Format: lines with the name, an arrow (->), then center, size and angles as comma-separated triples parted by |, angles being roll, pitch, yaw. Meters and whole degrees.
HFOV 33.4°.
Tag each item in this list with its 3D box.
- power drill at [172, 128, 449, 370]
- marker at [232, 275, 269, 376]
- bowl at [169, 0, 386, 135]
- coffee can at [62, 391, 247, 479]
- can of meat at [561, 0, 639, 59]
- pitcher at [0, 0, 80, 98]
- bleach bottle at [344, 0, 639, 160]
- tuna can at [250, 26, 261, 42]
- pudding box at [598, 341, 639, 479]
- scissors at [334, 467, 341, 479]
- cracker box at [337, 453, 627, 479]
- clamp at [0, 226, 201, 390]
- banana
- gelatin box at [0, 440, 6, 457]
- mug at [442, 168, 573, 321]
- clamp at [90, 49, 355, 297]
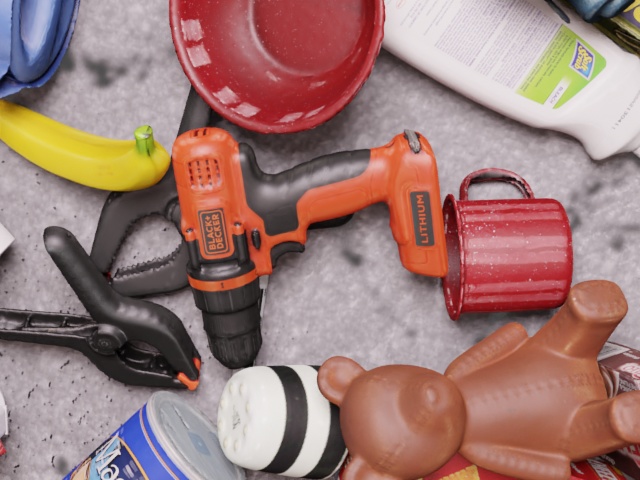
power drill -> -0.005, 0.001, 0.768 | 0.187, 0.057, 0.184 | -8, 113, -1
marker -> -0.056, 0.079, 0.830 | 0.020, 0.020, 0.121 | 8, 100, 1
bowl -> -0.021, -0.154, 0.721 | 0.162, 0.055, 0.162 | 6, 104, 25
coffee can -> -0.140, 0.198, 0.811 | 0.140, 0.103, 0.103 | -42, 95, 8
can of meat -> 0.228, -0.185, 0.756 | 0.102, 0.057, 0.084 | 34, 97, -3
pitcher -> -0.294, -0.207, 0.747 | 0.243, 0.149, 0.145 | 14, 124, 3
bleach bottle -> 0.142, -0.128, 0.767 | 0.250, 0.068, 0.103 | 34, 102, -6
tuna can -> -0.059, -0.184, 0.780 | 0.086, 0.033, 0.086 | 0, 99, 2
pudding box -> 0.229, 0.127, 0.776 | 0.039, 0.113, 0.090 | -17, 98, -8
scissors -> 0.007, 0.197, 0.847 | 0.096, 0.016, 0.202 | 33, 98, -6
cracker box -> 0.112, 0.229, 0.811 | 0.213, 0.072, 0.164 | 17, 100, -6
clamp -> -0.158, 0.057, 0.796 | 0.171, 0.039, 0.120 | 22, 133, -18
banana -> -0.170, -0.068, 0.769 | 0.198, 0.037, 0.069 | 11, 137, 38
gelatin box -> -0.289, 0.143, 0.786 | 0.089, 0.030, 0.073 | -21, 99, 6
mug -> 0.134, 0.000, 0.781 | 0.081, 0.093, 0.117 | -2, 63, -2
clamp -> -0.101, -0.033, 0.801 | 0.210, 0.036, 0.164 | -31, 105, 9
